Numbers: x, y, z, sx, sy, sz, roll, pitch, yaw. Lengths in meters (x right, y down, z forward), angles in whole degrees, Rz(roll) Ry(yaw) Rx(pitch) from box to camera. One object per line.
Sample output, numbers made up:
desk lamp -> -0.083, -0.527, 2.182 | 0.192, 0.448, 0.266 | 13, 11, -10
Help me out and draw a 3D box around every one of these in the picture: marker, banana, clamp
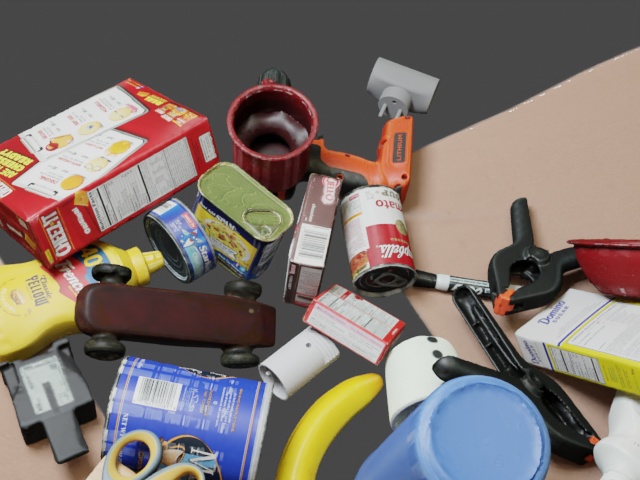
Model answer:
marker -> 0.155, 0.049, 1.143 | 0.121, 0.020, 0.020 | 9, 57, -2
banana -> 0.001, 0.203, 1.019 | 0.069, 0.037, 0.197 | 29, 59, -10
clamp -> 0.196, 0.139, 1.052 | 0.210, 0.036, 0.164 | 39, 28, -12
clamp -> 0.240, 0.026, 1.142 | 0.120, 0.039, 0.171 | 18, 47, 18

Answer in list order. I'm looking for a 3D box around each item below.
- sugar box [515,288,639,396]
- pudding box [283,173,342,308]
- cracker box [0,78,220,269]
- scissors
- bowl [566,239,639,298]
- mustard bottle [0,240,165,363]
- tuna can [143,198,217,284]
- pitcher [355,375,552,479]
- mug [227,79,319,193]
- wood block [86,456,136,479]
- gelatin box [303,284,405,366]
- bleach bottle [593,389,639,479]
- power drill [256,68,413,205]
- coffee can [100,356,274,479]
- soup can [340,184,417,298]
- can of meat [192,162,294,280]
sugar box -> 0.288, 0.100, 1.052 | 0.093, 0.176, 0.048 | -33, 110, -24
pudding box -> -0.007, 0.001, 1.110 | 0.039, 0.090, 0.113 | 13, 58, 2
cracker box -> -0.235, -0.075, 1.106 | 0.213, 0.072, 0.164 | -34, 40, -24
scissors -> -0.192, 0.225, 0.879 | 0.201, 0.016, 0.096 | -23, 62, -21
bowl -> 0.332, 0.028, 1.080 | 0.162, 0.162, 0.055 | 1, 92, -7
mustard bottle -> -0.247, 0.050, 1.066 | 0.191, 0.058, 0.096 | -20, 64, -19
tuna can -> -0.144, 0.002, 1.094 | 0.033, 0.086, 0.086 | -34, 68, -23
pitcher -> 0.119, 0.198, 0.912 | 0.145, 0.243, 0.149 | 23, 63, 3
mug -> -0.052, -0.113, 1.119 | 0.093, 0.081, 0.117 | -5, 63, -7
wood block -> -0.125, 0.287, 0.914 | 0.206, 0.091, 0.090 | 30, 59, 12
gelatin box -> 0.035, 0.084, 1.078 | 0.089, 0.030, 0.073 | 29, 19, 10
bleach bottle -> 0.329, 0.160, 1.045 | 0.103, 0.068, 0.250 | 36, 51, 14
power drill -> 0.009, -0.110, 1.203 | 0.187, 0.057, 0.184 | 5, 61, -1
coffee can -> -0.120, 0.170, 0.981 | 0.140, 0.103, 0.102 | 11, 57, -1
soup can -> 0.060, 0.001, 1.131 | 0.068, 0.068, 0.102 | -3, 59, -10
can of meat -> -0.086, -0.016, 1.106 | 0.102, 0.084, 0.057 | 38, 51, 9
